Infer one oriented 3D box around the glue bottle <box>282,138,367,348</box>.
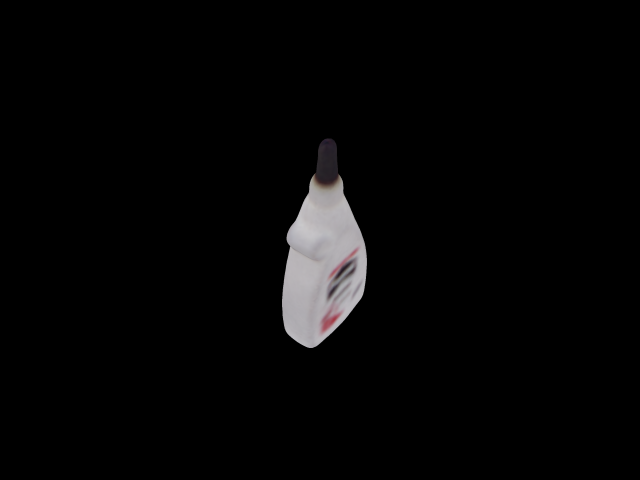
[{"bbox_3d":[0.004,0.001,0.400,0.037,0.173,0.078,27,53,23],"label":"glue bottle"}]
